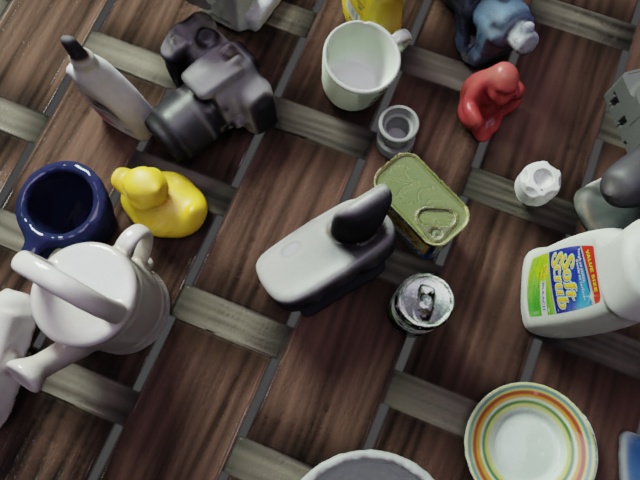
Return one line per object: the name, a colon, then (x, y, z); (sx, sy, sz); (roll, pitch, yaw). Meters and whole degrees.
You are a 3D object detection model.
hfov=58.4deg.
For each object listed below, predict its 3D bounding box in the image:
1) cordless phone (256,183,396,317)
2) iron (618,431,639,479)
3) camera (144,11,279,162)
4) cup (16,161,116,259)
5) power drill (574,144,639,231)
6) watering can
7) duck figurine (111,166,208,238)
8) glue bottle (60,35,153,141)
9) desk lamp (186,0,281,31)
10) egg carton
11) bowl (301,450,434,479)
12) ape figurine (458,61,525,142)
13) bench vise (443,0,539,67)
cordless phone: (0.005, 0.002, 0.555); (0.147, 0.185, 0.094); (-35, 77, -7)
iron: (0.364, 0.294, 0.495); (0.118, 0.141, 0.258); (-27, 77, -5)
camera: (-0.138, -0.167, 0.644); (0.137, 0.101, 0.143); (-41, 78, -8)
cup: (-0.264, -0.015, 0.612); (0.091, 0.095, 0.118); (26, 78, 8)
power drill: (0.334, -0.063, 0.551); (0.229, 0.208, 0.075); (-27, 77, -5)
watering can: (-0.219, 0.061, 0.541); (0.101, 0.194, 0.173); (9, 76, 4)
duck figurine: (-0.177, -0.048, 0.623); (0.104, 0.086, 0.077); (23, 78, 7)
glue bottle: (-0.231, -0.165, 0.608); (0.078, 0.173, 0.037); (27, 78, 8)
desk lamp: (-0.114, -0.327, 0.625); (0.118, 0.213, 0.203); (32, 79, 9)
egg carton: (-0.357, 0.122, 0.593); (0.107, 0.069, 0.150); (7, 76, 3)
bowl: (0.044, 0.283, 0.540); (0.167, 0.075, 0.167); (0, 76, 1)
ape figurine: (0.194, -0.164, 0.640); (0.078, 0.092, 0.076); (-14, 76, -2)
bench vise: (0.183, -0.309, 0.610); (0.121, 0.220, 0.207); (-44, 79, -9)
